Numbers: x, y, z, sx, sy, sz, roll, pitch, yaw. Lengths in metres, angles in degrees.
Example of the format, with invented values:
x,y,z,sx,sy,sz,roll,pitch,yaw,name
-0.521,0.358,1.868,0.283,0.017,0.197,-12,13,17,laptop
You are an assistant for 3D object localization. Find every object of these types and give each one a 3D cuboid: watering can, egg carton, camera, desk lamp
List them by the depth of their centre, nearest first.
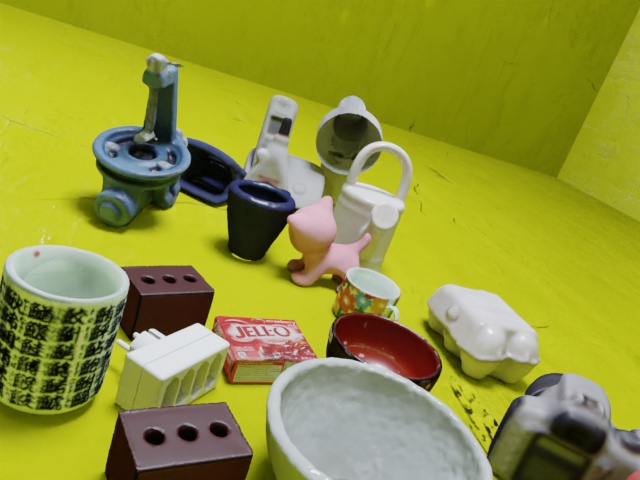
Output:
x,y,z,sx,sy,sz,roll,pitch,yaw,name
0.245,0.179,0.538,0.143,0.101,0.137,25,20,14,camera
0.200,0.113,0.720,0.107,0.069,0.150,12,21,-22,egg carton
0.078,-0.048,0.847,0.101,0.194,0.172,7,23,-31,watering can
0.037,-0.163,1.092,0.118,0.213,0.203,17,19,-8,desk lamp

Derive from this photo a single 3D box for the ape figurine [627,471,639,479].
x,y,z,sx,sy,sz,roll,pitch,yaw,name
0.240,0.218,0.439,0.077,0.092,0.076,34,24,35,ape figurine

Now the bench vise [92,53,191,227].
x,y,z,sx,sy,sz,roll,pitch,yaw,name
-0.229,-0.143,0.766,0.122,0.220,0.207,14,20,-17,bench vise

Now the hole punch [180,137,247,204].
x,y,z,sx,sy,sz,roll,pitch,yaw,name
-0.177,-0.119,0.948,0.108,0.091,0.101,25,20,15,hole punch

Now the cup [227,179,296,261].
x,y,z,sx,sy,sz,roll,pitch,yaw,name
-0.083,-0.025,0.779,0.091,0.095,0.118,26,20,18,cup

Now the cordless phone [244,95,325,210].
x,y,z,sx,sy,sz,roll,pitch,yaw,name
-0.051,-0.150,1.012,0.148,0.185,0.094,14,20,-16,cordless phone

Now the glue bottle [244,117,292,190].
x,y,z,sx,sy,sz,roll,pitch,yaw,name
-0.076,-0.108,0.892,0.078,0.173,0.037,15,20,-12,glue bottle

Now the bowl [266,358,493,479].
x,y,z,sx,sy,sz,roll,pitch,yaw,name
0.031,0.163,0.412,0.167,0.075,0.167,18,19,-6,bowl

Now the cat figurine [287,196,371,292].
x,y,z,sx,sy,sz,roll,pitch,yaw,name
0.007,0.003,0.757,0.128,0.118,0.067,14,20,-17,cat figurine
